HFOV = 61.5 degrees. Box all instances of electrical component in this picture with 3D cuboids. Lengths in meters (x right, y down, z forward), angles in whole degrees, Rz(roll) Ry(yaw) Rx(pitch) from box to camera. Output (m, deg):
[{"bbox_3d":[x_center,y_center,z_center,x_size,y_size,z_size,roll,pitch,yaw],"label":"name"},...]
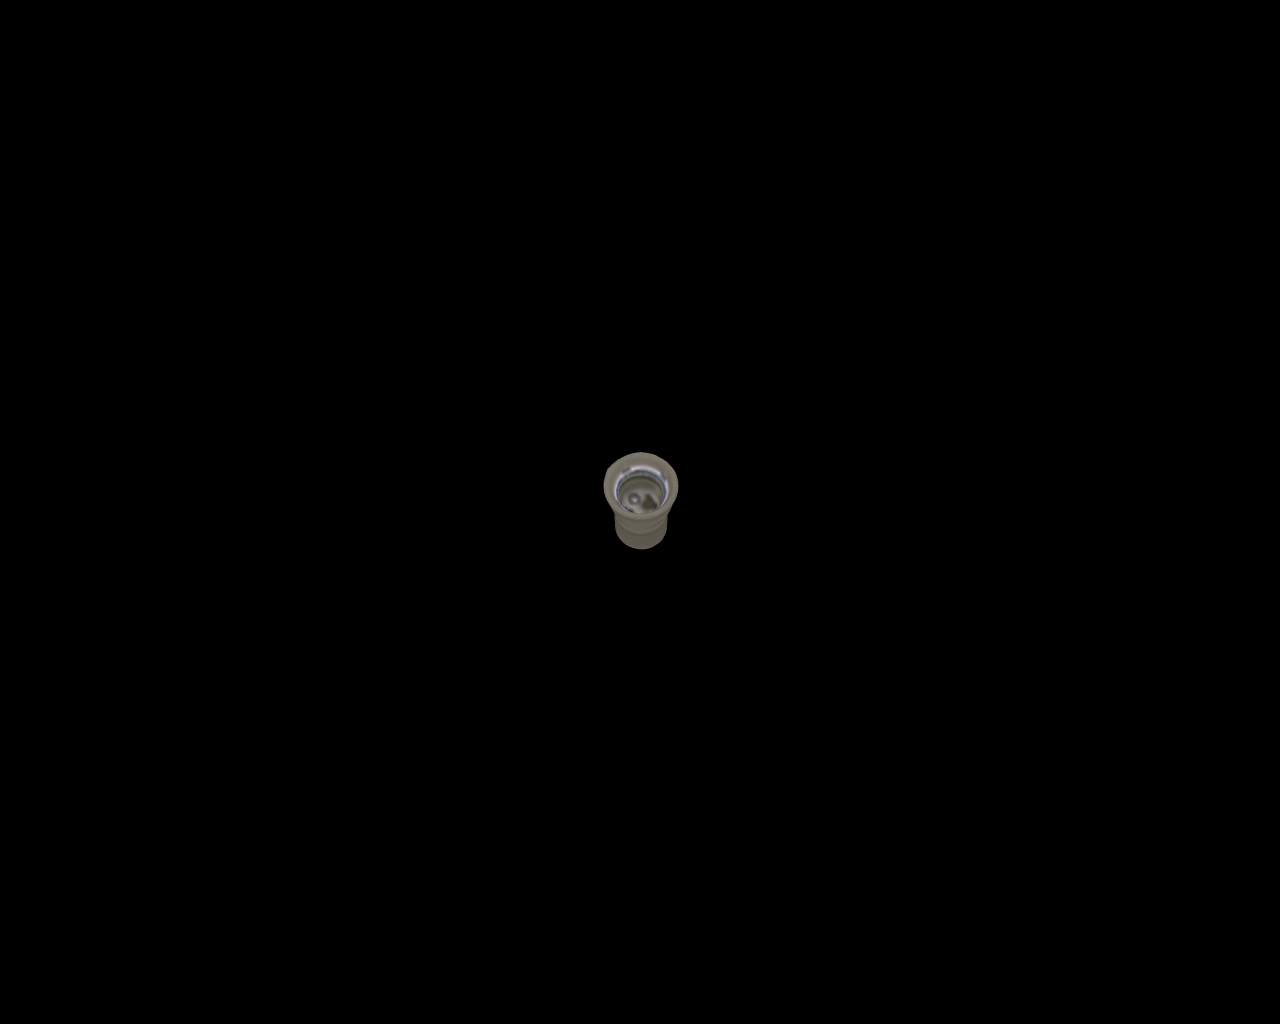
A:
[{"bbox_3d":[0.001,-0.003,0.650,0.044,0.044,0.065,0,-25,0],"label":"electrical component"}]
